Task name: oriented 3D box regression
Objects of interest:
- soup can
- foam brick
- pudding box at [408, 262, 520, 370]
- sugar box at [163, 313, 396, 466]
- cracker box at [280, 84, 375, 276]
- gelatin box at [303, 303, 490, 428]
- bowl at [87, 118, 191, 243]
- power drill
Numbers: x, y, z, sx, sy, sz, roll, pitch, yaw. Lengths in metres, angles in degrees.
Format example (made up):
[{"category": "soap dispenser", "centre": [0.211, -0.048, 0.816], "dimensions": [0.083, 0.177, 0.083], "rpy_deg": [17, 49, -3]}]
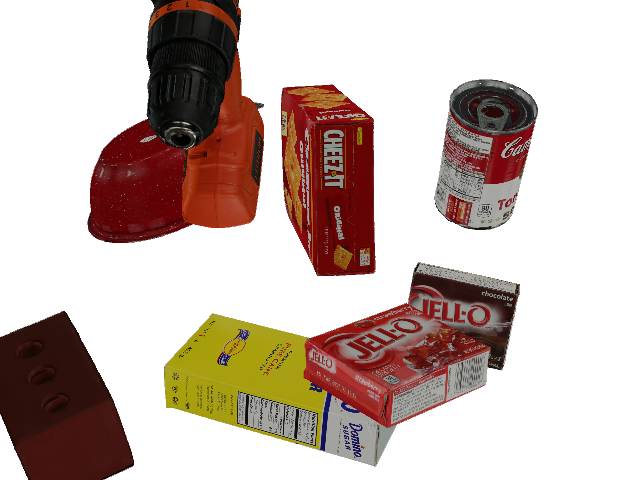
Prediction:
[{"category": "soup can", "centre": [0.129, -0.067, 0.849], "dimensions": [0.068, 0.102, 0.068], "rpy_deg": [2, 43, -2]}, {"category": "foam brick", "centre": [-0.139, 0.087, 0.556], "dimensions": [0.053, 0.051, 0.078], "rpy_deg": [-23, 42, -19]}, {"category": "pudding box", "centre": [0.147, 0.079, 1.129], "dimensions": [0.113, 0.090, 0.039], "rpy_deg": [11, 23, 9]}, {"category": "sugar box", "centre": [-0.024, 0.113, 0.838], "dimensions": [0.176, 0.048, 0.093], "rpy_deg": [10, 28, 17]}, {"category": "cracker box", "centre": [0.005, -0.072, 1.168], "dimensions": [0.072, 0.164, 0.214], "rpy_deg": [-5, 18, -8]}, {"category": "gelatin box", "centre": [0.046, 0.073, 0.642], "dimensions": [0.089, 0.030, 0.073], "rpy_deg": [-15, 29, -38]}, {"category": "bowl", "centre": [-0.134, -0.065, 0.903], "dimensions": [0.162, 0.055, 0.162], "rpy_deg": [-17, 29, 10]}, {"category": "power drill", "centre": [-0.071, -0.091, 0.684], "dimensions": [0.057, 0.184, 0.188], "rpy_deg": [2, -35, 2]}]
